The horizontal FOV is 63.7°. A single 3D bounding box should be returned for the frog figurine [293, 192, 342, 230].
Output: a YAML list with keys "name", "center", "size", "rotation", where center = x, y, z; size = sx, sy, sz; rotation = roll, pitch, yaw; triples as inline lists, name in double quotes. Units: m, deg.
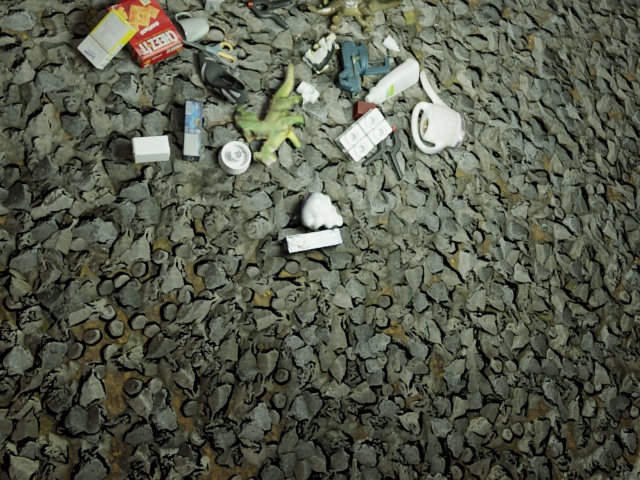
- name: "frog figurine"
  center: [0.005, -0.090, 1.784]
  size: [0.159, 0.120, 0.140]
  rotation: [27, 52, 1]

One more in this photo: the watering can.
- name: "watering can"
  center: [0.469, -0.494, 2.035]
  size: [0.224, 0.103, 0.352]
  rotation: [13, 74, -16]

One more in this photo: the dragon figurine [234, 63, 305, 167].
- name: "dragon figurine"
  center: [-0.182, -0.440, 1.819]
  size: [0.243, 0.120, 0.417]
  rotation: [-5, 71, -11]
